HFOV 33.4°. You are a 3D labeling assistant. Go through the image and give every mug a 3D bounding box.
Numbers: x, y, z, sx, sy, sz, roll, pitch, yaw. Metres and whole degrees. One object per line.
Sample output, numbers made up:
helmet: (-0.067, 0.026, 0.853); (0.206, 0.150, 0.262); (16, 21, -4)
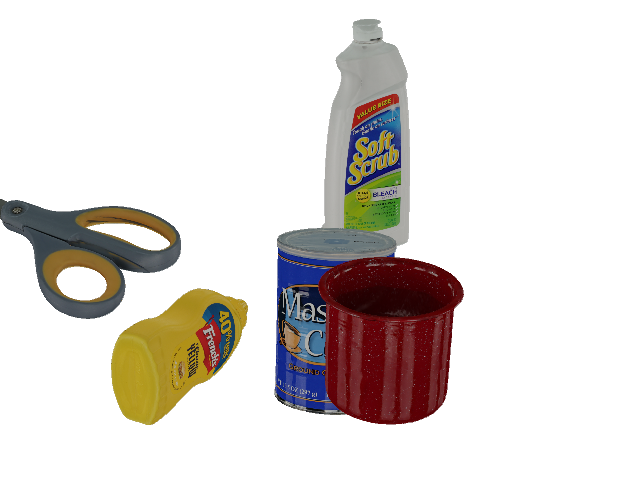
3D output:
mug: (0.048, 0.061, 0.708); (0.093, 0.081, 0.117); (8, 25, 16)

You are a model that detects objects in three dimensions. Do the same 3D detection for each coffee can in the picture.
coffee can: (0.012, 0.067, 0.927); (0.103, 0.140, 0.103); (2, 12, -1)

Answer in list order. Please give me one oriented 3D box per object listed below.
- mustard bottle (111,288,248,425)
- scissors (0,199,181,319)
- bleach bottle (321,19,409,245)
mustard bottle: (-0.130, 0.102, 1.075); (0.058, 0.096, 0.191); (10, 23, 26)
scissors: (-0.186, -0.001, 0.653); (0.202, 0.016, 0.096); (9, 44, 10)
bleach bottle: (0.046, -0.114, 1.167); (0.102, 0.251, 0.068); (-8, 25, -9)
